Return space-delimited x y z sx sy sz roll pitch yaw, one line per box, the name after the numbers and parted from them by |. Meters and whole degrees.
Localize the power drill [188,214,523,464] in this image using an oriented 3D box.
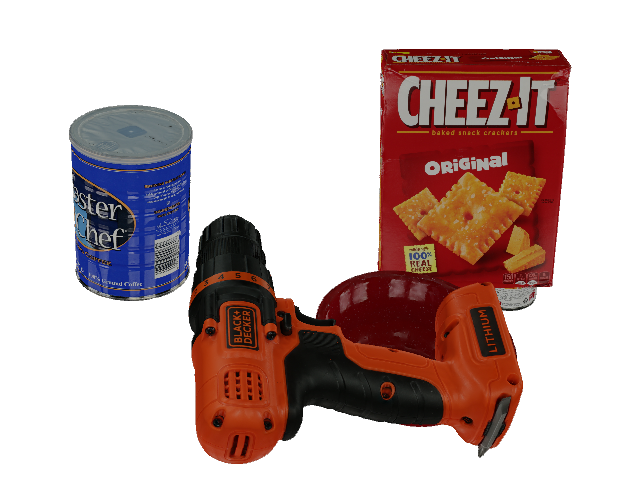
0.015 0.056 0.636 0.187 0.057 0.184 4 41 -10 | power drill

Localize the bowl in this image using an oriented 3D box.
0.071 0.095 0.849 0.162 0.055 0.162 7 37 -6 | bowl

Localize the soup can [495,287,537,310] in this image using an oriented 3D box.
0.208 0.017 1.167 0.068 0.102 0.068 -1 33 0 | soup can

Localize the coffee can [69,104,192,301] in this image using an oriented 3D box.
-0.164 -0.033 0.929 0.103 0.140 0.103 4 31 -2 | coffee can

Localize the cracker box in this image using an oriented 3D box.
0.135 -0.062 0.973 0.164 0.214 0.072 0 22 1 | cracker box
